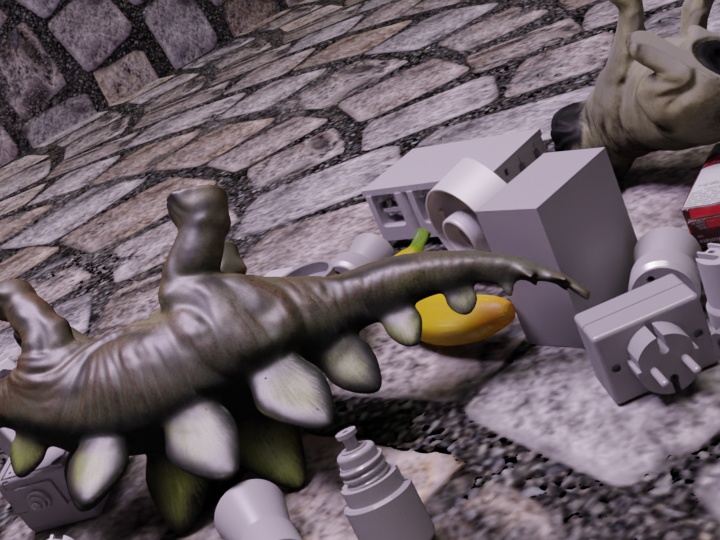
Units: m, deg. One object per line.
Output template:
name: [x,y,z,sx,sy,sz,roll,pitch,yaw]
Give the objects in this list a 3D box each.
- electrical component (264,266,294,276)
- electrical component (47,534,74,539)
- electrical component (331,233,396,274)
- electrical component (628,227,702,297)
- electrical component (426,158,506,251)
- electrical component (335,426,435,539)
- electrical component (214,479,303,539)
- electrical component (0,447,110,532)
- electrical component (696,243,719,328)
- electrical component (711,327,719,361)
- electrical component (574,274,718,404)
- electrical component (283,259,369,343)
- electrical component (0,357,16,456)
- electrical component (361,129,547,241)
electrical component: [-0.075,0.020,0.967,0.078,0.040,0.040,-10,25,35]
electrical component: [-0.193,0.192,0.678,0.040,0.040,0.046,-27,14,-7]
electrical component: [0.000,0.000,0.926,0.045,0.045,0.055,-8,26,38]
electrical component: [0.198,0.003,0.696,0.045,0.045,0.055,-14,23,25]
electrical component: [0.101,-0.040,0.843,0.064,0.099,0.099,-38,24,-18]
electrical component: [0.009,0.121,0.578,0.040,0.078,0.040,-26,6,3]
electrical component: [-0.054,0.153,0.613,0.044,0.044,0.065,-29,26,-12]
electrical component: [-0.216,0.148,0.789,0.062,0.061,0.096,-18,29,18]
electrical component: [0.226,0.008,0.650,0.040,0.046,0.040,-21,20,8]
electrical component: [0.236,0.032,0.566,0.057,0.058,0.078,-38,24,-24]
electrical component: [0.170,0.046,0.617,0.066,0.047,0.076,-24,20,2]
electrical component: [-0.079,0.053,0.858,0.150,0.061,0.089,-25,20,-3]
electrical component: [-0.286,0.130,0.897,0.047,0.083,0.075,-40,-13,-35]
electrical component: [0.091,-0.072,0.977,0.150,0.061,0.089,-3,29,44]
